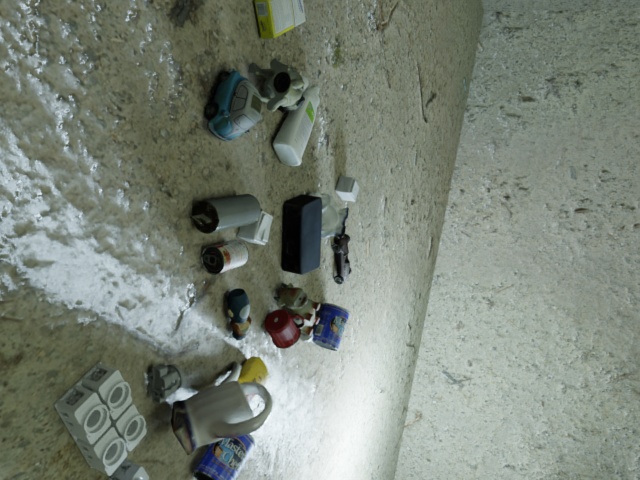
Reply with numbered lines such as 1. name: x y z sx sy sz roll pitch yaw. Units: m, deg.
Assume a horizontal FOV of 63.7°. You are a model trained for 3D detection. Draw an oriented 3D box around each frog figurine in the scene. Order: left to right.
1. frog figurine: 0.005 -0.084 1.664 0.158 0.139 0.122 31 -14 -25

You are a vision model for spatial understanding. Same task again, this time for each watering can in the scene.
1. watering can: -0.238 0.384 1.208 0.225 0.103 0.348 -15 10 -20
